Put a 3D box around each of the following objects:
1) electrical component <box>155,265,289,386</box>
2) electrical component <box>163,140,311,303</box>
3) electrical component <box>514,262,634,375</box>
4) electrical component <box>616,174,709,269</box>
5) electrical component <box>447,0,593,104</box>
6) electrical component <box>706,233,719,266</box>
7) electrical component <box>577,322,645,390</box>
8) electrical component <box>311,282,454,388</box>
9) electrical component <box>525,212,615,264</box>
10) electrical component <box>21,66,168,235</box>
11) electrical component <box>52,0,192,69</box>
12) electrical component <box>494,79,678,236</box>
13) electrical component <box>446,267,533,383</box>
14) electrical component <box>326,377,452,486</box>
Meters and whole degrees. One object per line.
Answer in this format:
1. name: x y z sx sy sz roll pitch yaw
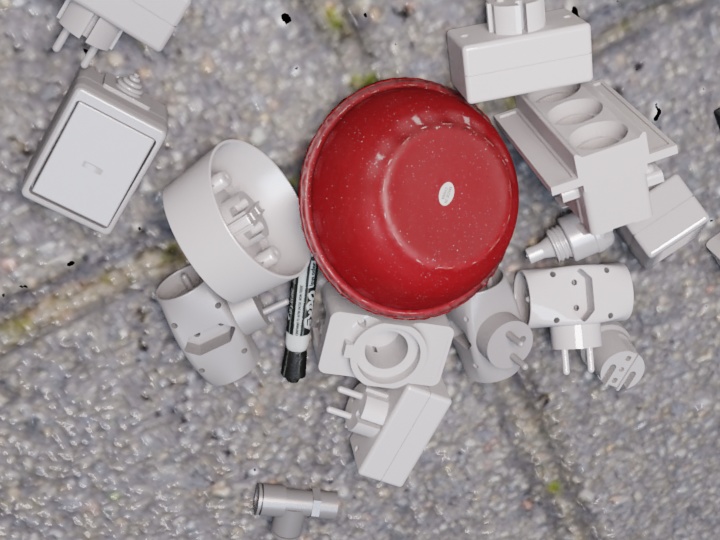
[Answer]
1. electrical component: -0.089 0.030 0.750 0.079 0.043 0.077 -25 117 2
2. electrical component: -0.079 -0.030 0.694 0.064 0.099 0.099 -30 117 12
3. electrical component: 0.157 0.036 0.786 0.077 0.043 0.079 -4 89 -8
4. electrical component: 0.198 -0.047 0.750 0.047 0.083 0.075 -35 78 7
5. electrical component: 0.100 -0.156 0.689 0.083 0.047 0.075 -11 117 -4
6. electrical component: 0.309 -0.023 0.789 0.089 0.050 0.055 -37 116 9
7. electrical component: 0.190 0.064 0.814 0.040 0.046 0.040 -4 117 -8
8. electrical component: 0.016 0.048 0.769 0.089 0.055 0.050 8 114 -14
9. electrical component: 0.149 -0.022 0.771 0.061 0.035 0.035 -23 118 5
10. electrical component: -0.162 -0.079 0.672 0.062 0.061 0.096 27 108 -21
11. electrical component: -0.156 -0.157 0.643 0.083 0.047 0.075 30 108 -22
12. electrical component: 0.144 -0.077 0.694 0.079 0.121 0.063 -19 120 -1
13. electrical component: 0.098 0.045 0.770 0.043 0.079 0.077 -22 118 -15
14. electrical component: 0.013 0.107 0.803 0.076 0.047 0.083 21 111 -19
